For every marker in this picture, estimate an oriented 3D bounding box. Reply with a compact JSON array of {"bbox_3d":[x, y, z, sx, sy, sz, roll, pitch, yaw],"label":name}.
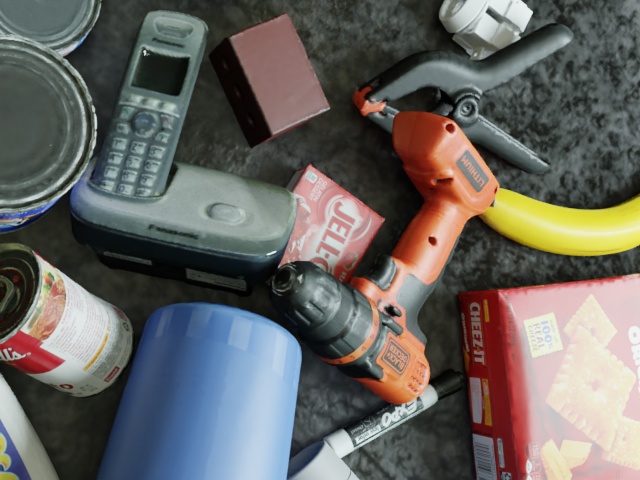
[{"bbox_3d":[0.058,0.129,0.801,0.121,0.020,0.020,-26,94,-19],"label":"marker"}]

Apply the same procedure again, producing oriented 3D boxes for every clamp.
[{"bbox_3d":[0.113,-0.115,0.811,0.171,0.039,0.120,5,109,-19],"label":"clamp"}]

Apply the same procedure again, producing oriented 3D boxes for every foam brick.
[{"bbox_3d":[-0.037,-0.115,0.768,0.051,0.053,0.078,-26,94,-20],"label":"foam brick"}]

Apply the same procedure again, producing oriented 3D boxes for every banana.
[{"bbox_3d":[0.210,-0.020,0.860,0.197,0.037,0.069,-7,70,-21],"label":"banana"}]

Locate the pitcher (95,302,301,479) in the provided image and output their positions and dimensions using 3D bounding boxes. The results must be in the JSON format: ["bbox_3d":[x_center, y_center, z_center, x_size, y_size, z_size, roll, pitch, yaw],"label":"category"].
[{"bbox_3d":[-0.082,0.172,0.677,0.144,0.149,0.242,24,61,-26],"label":"pitcher"}]

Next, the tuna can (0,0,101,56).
[{"bbox_3d":[-0.194,-0.166,0.727,0.086,0.034,0.086,2,85,-20],"label":"tuna can"}]

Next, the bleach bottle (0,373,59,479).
[{"bbox_3d":[-0.209,0.157,0.682,0.102,0.068,0.251,-37,101,-20],"label":"bleach bottle"}]

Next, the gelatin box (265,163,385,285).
[{"bbox_3d":[-0.005,0.001,0.782,0.073,0.030,0.089,36,76,-14],"label":"gelatin box"}]

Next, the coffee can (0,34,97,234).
[{"bbox_3d":[-0.199,-0.060,0.660,0.102,0.140,0.103,2,85,-20],"label":"coffee can"}]

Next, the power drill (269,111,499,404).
[{"bbox_3d":[0.049,0.006,0.751,0.184,0.057,0.187,44,68,-50],"label":"power drill"}]

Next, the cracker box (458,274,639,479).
[{"bbox_3d":[0.222,0.111,0.832,0.213,0.072,0.164,-4,87,-20],"label":"cracker box"}]

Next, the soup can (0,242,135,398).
[{"bbox_3d":[-0.172,0.053,0.675,0.068,0.069,0.102,-63,145,-13],"label":"soup can"}]
